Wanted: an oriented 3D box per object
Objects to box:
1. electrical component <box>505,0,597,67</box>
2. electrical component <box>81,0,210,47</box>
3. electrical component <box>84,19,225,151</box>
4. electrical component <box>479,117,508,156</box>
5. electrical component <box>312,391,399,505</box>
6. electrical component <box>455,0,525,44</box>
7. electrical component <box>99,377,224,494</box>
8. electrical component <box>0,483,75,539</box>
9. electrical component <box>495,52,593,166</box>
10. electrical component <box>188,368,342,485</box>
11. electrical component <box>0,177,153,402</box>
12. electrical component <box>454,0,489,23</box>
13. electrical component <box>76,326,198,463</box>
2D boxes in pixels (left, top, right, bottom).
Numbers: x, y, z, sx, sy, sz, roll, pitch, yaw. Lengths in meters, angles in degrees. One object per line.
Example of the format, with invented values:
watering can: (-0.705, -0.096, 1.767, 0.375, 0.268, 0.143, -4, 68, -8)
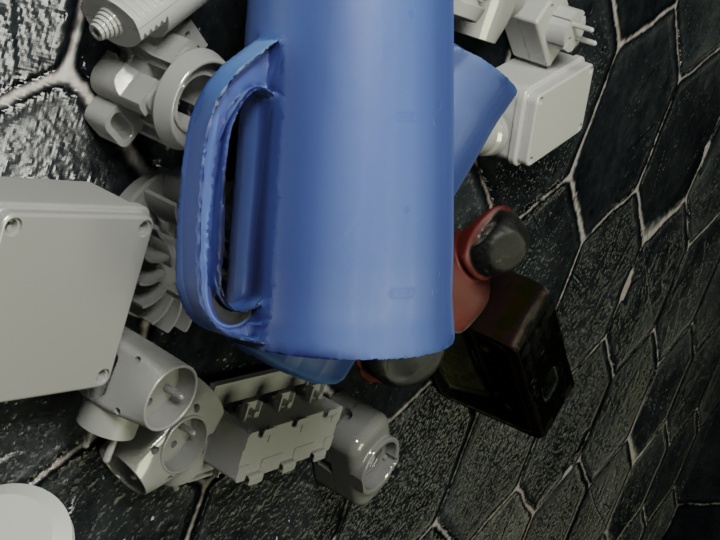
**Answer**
electrical component: (0.171, -0.213, 0.937, 0.047, 0.077, 0.065, -57, 150, -12)
electrical component: (-0.110, -0.146, 0.565, 0.081, 0.043, 0.043, -47, 147, -29)
electrical component: (-0.106, -0.100, 0.595, 0.078, 0.057, 0.058, -56, 150, -14)
electrical component: (0.101, -0.119, 0.937, 0.046, 0.040, 0.040, -10, 121, -50)
electrical component: (-0.004, 0.163, 0.966, 0.054, 0.059, 0.095, -43, 145, -33)
electrical component: (0.108, -0.222, 0.862, 0.079, 0.043, 0.077, -5, 117, -57)
electrical component: (-0.130, 0.122, 0.740, 0.077, 0.044, 0.079, -46, 142, -30)
electrical component: (-0.204, 0.170, 0.626, 0.080, 0.080, 0.051, -44, 151, -32)
electrical component: (0.160, -0.152, 0.989, 0.113, 0.057, 0.078, -34, 139, -42)
electrical component: (-0.072, 0.118, 0.816, 0.121, 0.063, 0.078, -7, 118, -57)
electrical component: (-0.176, 0.009, 0.567, 0.109, 0.056, 0.108, -3, 115, -58)
electrical component: (0.070, -0.216, 0.790, 0.078, 0.058, 0.057, -2, 111, -59)
electrical component: (-0.146, 0.076, 0.647, 0.043, 0.077, 0.079, 7, 107, -60)
